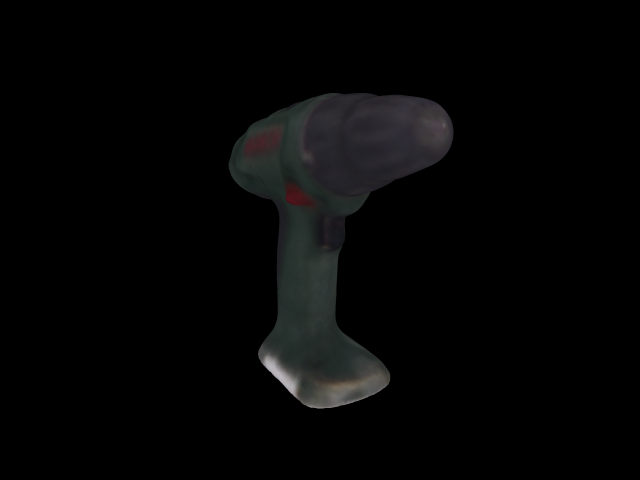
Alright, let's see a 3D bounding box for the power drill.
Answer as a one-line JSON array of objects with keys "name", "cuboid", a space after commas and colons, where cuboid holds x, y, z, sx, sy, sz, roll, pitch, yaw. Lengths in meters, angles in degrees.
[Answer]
[{"name": "power drill", "cuboid": [0.004, 0.001, 0.400, 0.076, 0.208, 0.228, -11, 21, -30]}]
